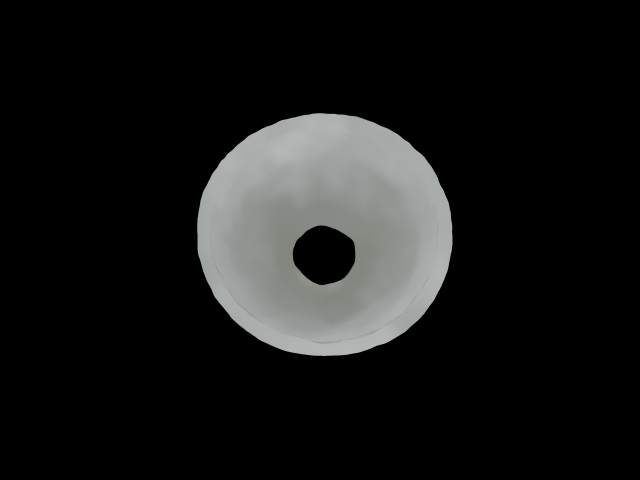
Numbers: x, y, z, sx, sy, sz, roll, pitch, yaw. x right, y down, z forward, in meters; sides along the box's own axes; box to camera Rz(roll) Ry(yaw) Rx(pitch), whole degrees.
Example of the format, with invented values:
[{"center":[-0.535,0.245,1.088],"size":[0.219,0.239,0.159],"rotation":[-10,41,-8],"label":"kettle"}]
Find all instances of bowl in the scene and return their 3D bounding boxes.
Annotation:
[{"center":[0.004,0.001,0.400],"size":[0.167,0.075,0.167],"rotation":[0,72,0],"label":"bowl"}]
